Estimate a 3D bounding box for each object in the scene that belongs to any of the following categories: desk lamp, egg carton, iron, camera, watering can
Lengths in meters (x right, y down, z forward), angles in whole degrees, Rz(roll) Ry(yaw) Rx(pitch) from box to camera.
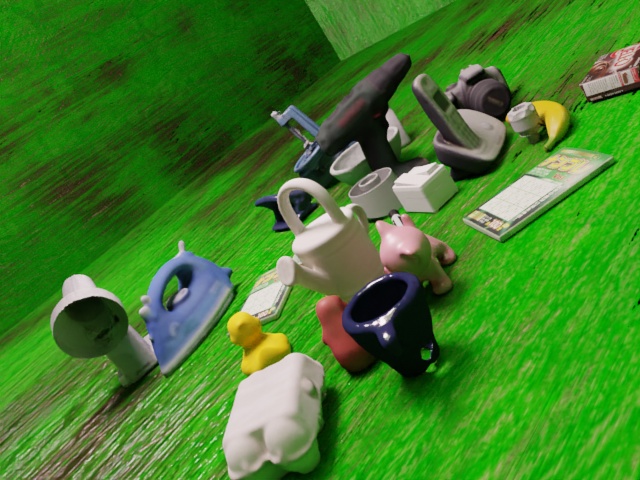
[{"bbox_3d":[-0.389,0.162,1.042,0.118,0.214,0.202,-39,19,-11],"label":"desk lamp"},{"bbox_3d":[-0.043,0.191,0.618,0.107,0.069,0.150,-30,20,15],"label":"egg carton"},{"bbox_3d":[-0.265,0.114,1.062,0.118,0.142,0.258,-24,22,28],"label":"iron"},{"bbox_3d":[0.302,-0.277,1.112,0.143,0.101,0.136,-31,19,11],"label":"camera"},{"bbox_3d":[0.009,0.002,0.789,0.100,0.194,0.173,-25,22,27],"label":"watering can"}]

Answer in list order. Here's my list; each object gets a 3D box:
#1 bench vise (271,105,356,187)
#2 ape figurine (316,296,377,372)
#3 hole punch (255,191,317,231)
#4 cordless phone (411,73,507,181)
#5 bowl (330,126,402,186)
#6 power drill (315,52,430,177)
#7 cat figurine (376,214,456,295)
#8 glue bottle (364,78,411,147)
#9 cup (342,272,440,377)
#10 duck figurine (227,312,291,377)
[{"bbox_3d":[-0.001,-0.242,1.349,0.207,0.220,0.121,-36,19,-4],"label":"bench vise"},{"bbox_3d":[0.030,0.103,0.672,0.077,0.092,0.076,-20,24,37],"label":"ape figurine"},{"bbox_3d":[-0.079,-0.084,1.300,0.108,0.091,0.101,-8,32,52],"label":"hole punch"},{"bbox_3d":[0.224,-0.207,0.943,0.094,0.185,0.148,-20,24,37],"label":"cordless phone"},{"bbox_3d":[0.108,-0.162,1.201,0.167,0.075,0.167,-31,19,12],"label":"bowl"},{"bbox_3d":[0.117,-0.205,1.083,0.229,0.209,0.075,-35,19,1],"label":"power drill"},{"bbox_3d":[0.112,0.013,0.709,0.067,0.118,0.128,-26,21,25],"label":"cat figurine"},{"bbox_3d":[0.143,-0.289,1.293,0.037,0.173,0.078,-35,19,-1],"label":"glue bottle"},{"bbox_3d":[0.083,0.100,0.585,0.091,0.095,0.117,-31,19,11],"label":"cup"},{"bbox_3d":[-0.093,0.140,0.797,0.077,0.086,0.104,-39,20,-13],"label":"duck figurine"}]
